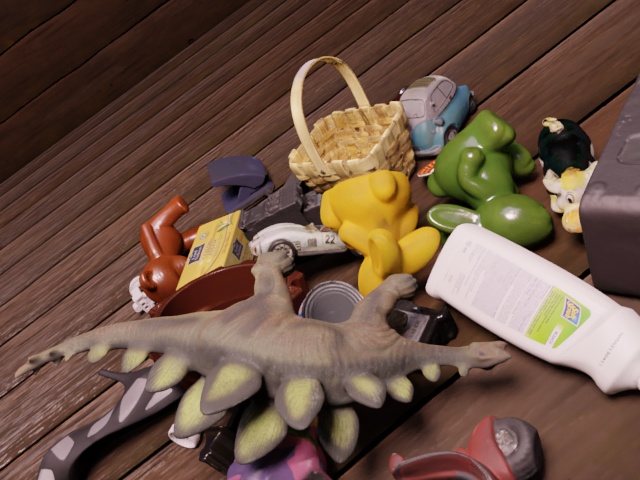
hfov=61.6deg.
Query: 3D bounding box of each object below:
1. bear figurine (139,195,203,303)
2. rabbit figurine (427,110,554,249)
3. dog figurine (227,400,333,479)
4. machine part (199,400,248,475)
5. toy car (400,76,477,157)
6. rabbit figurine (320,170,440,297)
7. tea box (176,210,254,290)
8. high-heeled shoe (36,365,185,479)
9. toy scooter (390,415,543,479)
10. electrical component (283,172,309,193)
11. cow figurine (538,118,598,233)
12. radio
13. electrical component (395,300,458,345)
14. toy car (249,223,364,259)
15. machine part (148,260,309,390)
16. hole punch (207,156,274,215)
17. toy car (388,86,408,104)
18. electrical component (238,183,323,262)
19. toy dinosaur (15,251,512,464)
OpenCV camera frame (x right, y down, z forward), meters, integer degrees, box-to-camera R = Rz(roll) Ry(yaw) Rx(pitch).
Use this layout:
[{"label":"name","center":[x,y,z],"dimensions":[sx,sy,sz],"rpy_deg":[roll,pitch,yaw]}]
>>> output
[{"label":"bear figurine","center":[-0.266,0.028,0.972],"dimensions":[0.132,0.120,0.196],"rpy_deg":[-32,36,-2]},{"label":"rabbit figurine","center":[0.211,-0.055,0.675],"dimensions":[0.159,0.121,0.170],"rpy_deg":[-31,50,11]},{"label":"dog figurine","center":[-0.019,0.226,0.543],"dimensions":[0.192,0.108,0.219],"rpy_deg":[-6,42,37]},{"label":"machine part","center":[-0.089,0.220,0.643],"dimensions":[0.039,0.084,0.139],"rpy_deg":[-45,11,37]},{"label":"toy car","center":[0.186,-0.218,0.895],"dimensions":[0.109,0.102,0.161],"rpy_deg":[14,60,47]},{"label":"rabbit figurine","center":[0.084,0.004,0.677],"dimensions":[0.122,0.173,0.162],"rpy_deg":[-3,-1,-20]},{"label":"tea box","center":[-0.173,0.038,0.925],"dimensions":[0.098,0.068,0.170],"rpy_deg":[-20,38,21]},{"label":"high-heeled shoe","center":[-0.288,0.291,0.749],"dimensions":[0.145,0.086,0.248],"rpy_deg":[15,73,12]},{"label":"toy scooter","center":[0.111,0.232,0.451],"dimensions":[0.135,0.075,0.184],"rpy_deg":[-9,39,32]},{"label":"electrical component","center":[-0.035,-0.087,0.956],"dimensions":[0.045,0.078,0.102],"rpy_deg":[17,51,18]},{"label":"cow figurine","center":[0.296,-0.082,0.629],"dimensions":[0.068,0.098,0.167],"rpy_deg":[-17,27,23]},{"label":"radio","center":[0.344,-0.064,0.554],"dimensions":[0.073,0.131,0.229],"rpy_deg":[8,53,43]},{"label":"electrical component","center":[0.094,0.109,0.634],"dimensions":[0.119,0.047,0.075],"rpy_deg":[9,54,44]},{"label":"toy car","center":[-0.002,-0.002,0.776],"dimensions":[0.202,0.056,0.073],"rpy_deg":[-5,13,-9]},{"label":"machine part","center":[-0.122,0.110,0.728],"dimensions":[0.201,0.087,0.201],"rpy_deg":[-32,27,-36]},{"label":"hole punch","center":[-0.166,-0.127,1.099],"dimensions":[0.116,0.092,0.142],"rpy_deg":[-31,31,0]},{"label":"toy car","center":[0.122,-0.223,0.996],"dimensions":[0.202,0.053,0.089],"rpy_deg":[-39,20,-3]},{"label":"electrical component","center":[-0.044,-0.022,0.845],"dimensions":[0.134,0.114,0.058],"rpy_deg":[-24,38,19]},{"label":"toy dinosaur","center":[-0.057,0.109,0.534],"dimensions":[0.472,0.104,0.199],"rpy_deg":[2,38,12]}]
